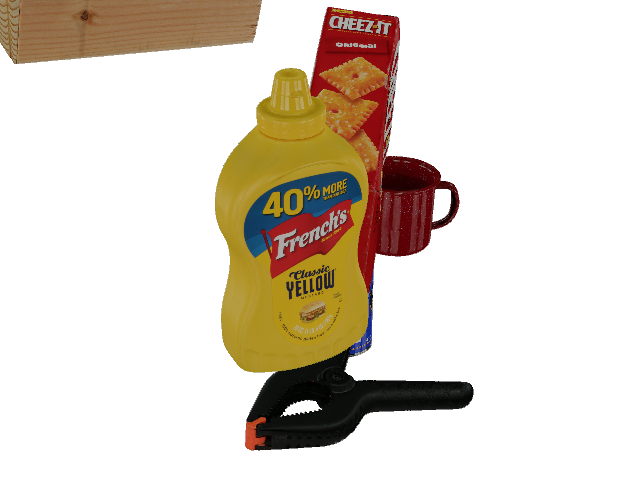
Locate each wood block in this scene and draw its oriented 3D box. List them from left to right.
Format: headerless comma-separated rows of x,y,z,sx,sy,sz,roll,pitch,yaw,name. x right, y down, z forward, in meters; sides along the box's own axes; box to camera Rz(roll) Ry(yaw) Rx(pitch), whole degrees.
-0.154,-0.208,0.849,0.205,0.091,0.090,-12,44,-32,wood block

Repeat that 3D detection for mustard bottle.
-0.017,-0.014,0.658,0.096,0.192,0.058,-14,33,-21,mustard bottle

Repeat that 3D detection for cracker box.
0.020,-0.062,0.885,0.072,0.213,0.164,8,-42,3,cracker box

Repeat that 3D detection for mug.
0.093,-0.037,1.155,0.117,0.081,0.093,-4,29,-10,mug

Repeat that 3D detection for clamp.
0.024,0.138,0.962,0.165,0.036,0.209,27,39,33,clamp

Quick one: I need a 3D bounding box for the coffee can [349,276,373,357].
0.024,0.081,1.511,0.103,0.140,0.103,0,22,0,coffee can
